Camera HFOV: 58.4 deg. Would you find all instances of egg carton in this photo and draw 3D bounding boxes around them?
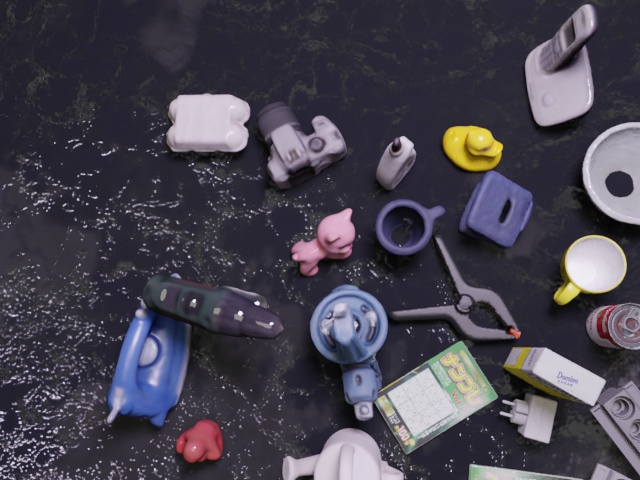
[{"bbox_3d":[-0.200,-0.208,1.032,0.150,0.069,0.107,0,81,6],"label":"egg carton"}]

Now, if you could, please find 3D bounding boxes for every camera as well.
[{"bbox_3d":[-0.044,-0.180,0.995,0.143,0.101,0.137,-29,79,1],"label":"camera"}]

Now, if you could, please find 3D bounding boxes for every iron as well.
[{"bbox_3d":[-0.289,0.176,0.946,0.118,0.141,0.258,9,82,8],"label":"iron"}]

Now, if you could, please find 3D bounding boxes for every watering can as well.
[{"bbox_3d":[0.034,0.352,0.858,0.173,0.194,0.101,-18,80,3],"label":"watering can"}]

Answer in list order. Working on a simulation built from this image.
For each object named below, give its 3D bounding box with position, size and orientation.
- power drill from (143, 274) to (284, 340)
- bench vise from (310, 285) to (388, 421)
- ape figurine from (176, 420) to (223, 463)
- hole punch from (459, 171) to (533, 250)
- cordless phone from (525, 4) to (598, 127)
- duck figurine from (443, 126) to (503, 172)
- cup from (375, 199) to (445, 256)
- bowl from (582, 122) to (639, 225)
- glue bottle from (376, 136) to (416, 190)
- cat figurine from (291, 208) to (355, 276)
[{"bbox_3d":[-0.151,0.110,0.907,0.229,0.208,0.076,13,83,8],"label":"power drill"},{"bbox_3d":[0.060,0.163,0.871,0.121,0.220,0.207,-28,79,1],"label":"bench vise"},{"bbox_3d":[-0.198,0.337,0.936,0.077,0.092,0.076,30,85,10],"label":"ape figurine"},{"bbox_3d":[0.295,-0.049,0.944,0.101,0.091,0.109,23,84,9],"label":"hole punch"},{"bbox_3d":[0.400,-0.275,0.919,0.094,0.185,0.147,-9,80,5],"label":"cordless phone"},{"bbox_3d":[0.260,-0.164,0.967,0.104,0.086,0.077,27,85,10],"label":"duck figurine"},{"bbox_3d":[0.150,-0.021,0.953,0.117,0.095,0.091,-26,79,2],"label":"cup"},{"bbox_3d":[0.505,-0.102,0.938,0.167,0.075,0.167,-1,81,6],"label":"bowl"},{"bbox_3d":[0.125,-0.135,0.933,0.037,0.173,0.078,40,87,11],"label":"glue bottle"},{"bbox_3d":[0.009,0.003,0.952,0.128,0.118,0.067,-30,79,1],"label":"cat figurine"}]
